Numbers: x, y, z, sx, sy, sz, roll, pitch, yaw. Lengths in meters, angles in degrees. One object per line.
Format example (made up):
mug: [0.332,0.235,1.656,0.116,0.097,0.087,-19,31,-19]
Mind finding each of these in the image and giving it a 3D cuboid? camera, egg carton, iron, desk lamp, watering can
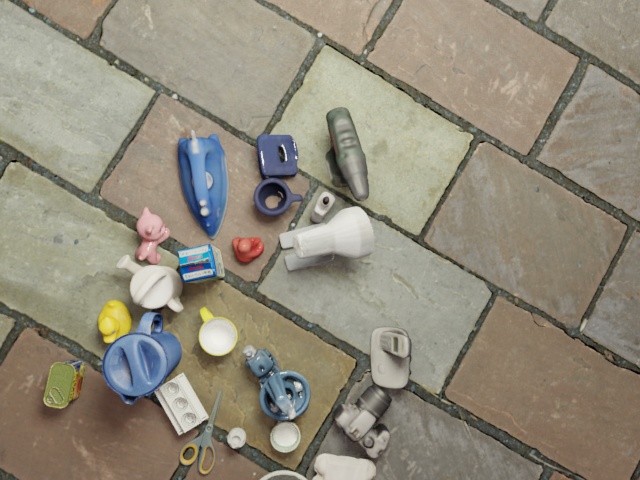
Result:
camera: [0.123,0.428,1.377,0.143,0.100,0.137,42,84,0]
egg carton: [0.057,0.574,1.378,0.150,0.069,0.107,8,85,-3]
iron: [-0.279,-0.134,1.370,0.118,0.141,0.258,-9,86,-4]
desk lamp: [0.012,0.005,1.344,0.203,0.213,0.118,-15,87,-5]
watering can: [-0.391,0.105,1.318,0.173,0.194,0.101,19,85,-2]

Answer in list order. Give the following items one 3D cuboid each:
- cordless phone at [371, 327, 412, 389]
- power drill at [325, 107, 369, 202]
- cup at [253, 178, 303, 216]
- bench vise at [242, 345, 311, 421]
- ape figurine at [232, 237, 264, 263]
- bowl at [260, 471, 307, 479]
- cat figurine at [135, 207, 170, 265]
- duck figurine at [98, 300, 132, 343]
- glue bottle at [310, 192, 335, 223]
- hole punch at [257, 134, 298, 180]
cordless phone: [0.177,0.281,1.349,0.094,0.185,0.148,-2,86,-4]
power drill: [0.064,-0.190,1.364,0.075,0.208,0.230,-15,87,-4]
cup: [-0.102,-0.100,1.403,0.118,0.095,0.092,0,86,-4]
bench vise: [-0.110,0.340,1.308,0.207,0.219,0.121,32,84,-1]
ape figurine: [-0.179,0.017,1.391,0.078,0.092,0.076,31,84,-1]
bowl: [-0.088,0.623,1.361,0.167,0.074,0.167,0,86,-4]
cat figurine: [-0.407,-0.009,1.364,0.067,0.117,0.128,16,85,-2]
duck figurine: [-0.495,0.197,1.359,0.077,0.086,0.105,-1,86,-4]
glue bottle: [0.009,-0.084,1.370,0.037,0.173,0.078,29,85,-1]
hole punch: [-0.104,-0.209,1.413,0.101,0.091,0.109,-9,86,-4]
